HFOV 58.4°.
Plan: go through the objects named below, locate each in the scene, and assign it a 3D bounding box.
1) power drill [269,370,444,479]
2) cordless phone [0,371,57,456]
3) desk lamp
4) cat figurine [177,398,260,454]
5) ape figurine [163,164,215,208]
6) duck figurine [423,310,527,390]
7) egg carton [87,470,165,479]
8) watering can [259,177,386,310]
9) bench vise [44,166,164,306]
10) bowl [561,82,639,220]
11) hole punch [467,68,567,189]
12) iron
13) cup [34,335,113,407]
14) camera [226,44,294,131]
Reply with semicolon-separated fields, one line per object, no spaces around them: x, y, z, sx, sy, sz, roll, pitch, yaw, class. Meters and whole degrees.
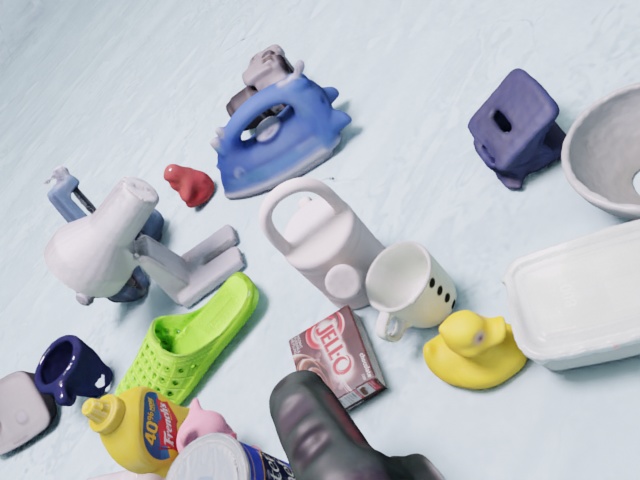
0.050;0.213;0.481;0.075;0.209;0.228;-46;44;-1;power drill
-0.519;0.251;0.884;0.147;0.186;0.094;-33;45;11;cordless phone
-0.260;0.010;0.852;0.203;0.214;0.117;-36;45;9;desk lamp
-0.129;0.251;0.648;0.067;0.118;0.128;-6;56;33;cat figurine
-0.237;-0.101;1.007;0.076;0.092;0.077;-21;48;22;ape figurine
0.148;0.103;0.579;0.104;0.086;0.077;-16;51;26;duck figurine
-0.241;0.339;0.700;0.150;0.070;0.107;-21;49;23;egg carton
0.008;0.001;0.679;0.101;0.195;0.172;-51;44;-7;watering can
-0.355;-0.008;0.931;0.121;0.220;0.207;-24;48;20;bench vise
0.340;-0.080;0.583;0.167;0.075;0.167;-19;49;24;bowl
0.233;-0.134;0.690;0.101;0.091;0.108;-32;45;13;hole punch
-0.087;-0.171;0.913;0.258;0.142;0.118;-32;45;13;iron
-0.361;0.211;0.864;0.091;0.095;0.117;-39;44;6;cup
-0.107;-0.273;1.033;0.136;0.101;0.143;-31;45;13;camera
